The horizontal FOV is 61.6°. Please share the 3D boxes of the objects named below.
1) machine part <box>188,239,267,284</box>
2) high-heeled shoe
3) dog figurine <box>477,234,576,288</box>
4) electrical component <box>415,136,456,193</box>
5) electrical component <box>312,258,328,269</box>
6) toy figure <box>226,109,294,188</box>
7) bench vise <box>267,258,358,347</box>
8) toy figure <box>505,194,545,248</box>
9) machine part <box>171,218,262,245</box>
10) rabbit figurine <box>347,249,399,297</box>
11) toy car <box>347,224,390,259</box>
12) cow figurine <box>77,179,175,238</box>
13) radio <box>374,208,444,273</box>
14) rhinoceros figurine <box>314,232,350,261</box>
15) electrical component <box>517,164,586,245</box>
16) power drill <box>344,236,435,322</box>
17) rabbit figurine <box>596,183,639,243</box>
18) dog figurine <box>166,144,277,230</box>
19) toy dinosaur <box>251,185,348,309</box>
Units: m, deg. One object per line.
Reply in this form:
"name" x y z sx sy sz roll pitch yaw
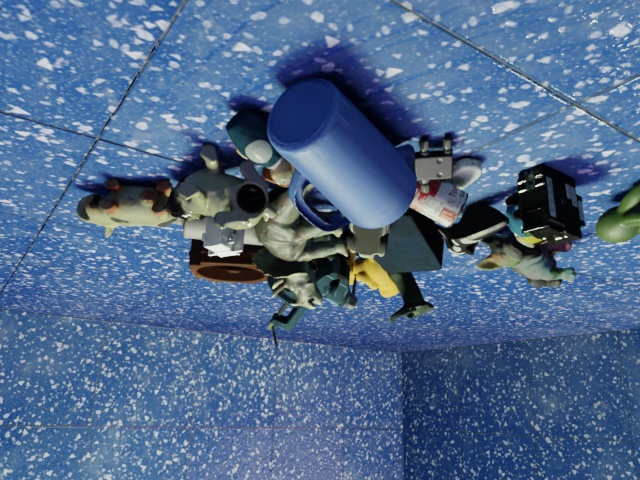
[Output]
"machine part" -0.221 0.047 1.357 0.201 0.087 0.201 3 164 -4
"high-heeled shoe" 0.334 -0.004 1.113 0.145 0.086 0.249 30 170 -21
"dog figurine" 0.464 0.042 1.255 0.219 0.108 0.191 7 165 -3
"electrical component" 0.179 -0.116 0.836 0.063 0.021 0.093 -1 125 9
"electrical component" 0.005 0.044 1.314 0.045 0.102 0.078 -12 168 28
"toy figure" -0.073 -0.122 0.787 0.064 0.058 0.154 -9 138 40
"bench vise" -0.038 0.131 1.238 0.223 0.129 0.240 24 118 -21
"toy figure" 0.413 -0.038 1.040 0.089 0.082 0.180 -5 159 26
"machine part" -0.195 -0.033 1.112 0.243 0.079 0.079 5 162 -13
"rabbit figurine" 0.106 0.078 1.369 0.173 0.122 0.162 -11 154 37
"toy car" 0.088 -0.047 0.948 0.074 0.056 0.201 7 132 10
"cow figurine" -0.373 -0.061 1.041 0.195 0.085 0.127 0 156 3
"radio" 0.159 -0.013 1.088 0.131 0.073 0.229 -6 147 27
"rhinoceros figurine" -0.002 -0.004 1.213 0.112 0.073 0.190 3 168 34
"electrical component" 0.402 -0.055 0.929 0.134 0.115 0.058 16 159 -34
"power drill" 0.167 0.081 1.233 0.232 0.207 0.086 1 147 -40
"rabbit figurine" 0.597 -0.031 0.977 0.170 0.121 0.159 -10 153 25
"dog figurine" -0.175 -0.063 0.938 0.172 0.121 0.190 39 158 -7
"toy dinosaur" -0.055 -0.022 0.994 0.192 0.131 0.404 -17 144 0
